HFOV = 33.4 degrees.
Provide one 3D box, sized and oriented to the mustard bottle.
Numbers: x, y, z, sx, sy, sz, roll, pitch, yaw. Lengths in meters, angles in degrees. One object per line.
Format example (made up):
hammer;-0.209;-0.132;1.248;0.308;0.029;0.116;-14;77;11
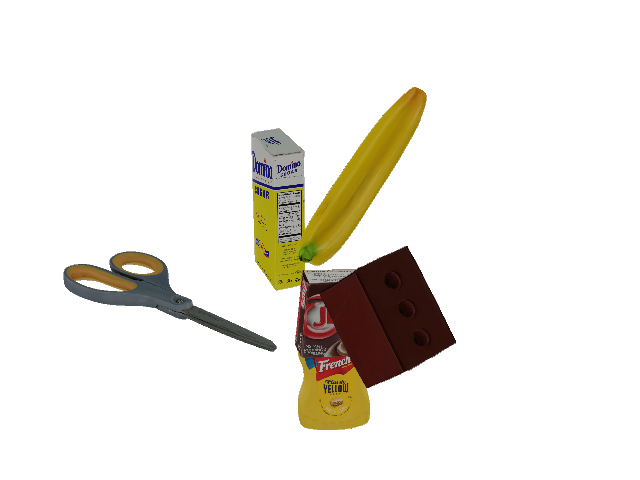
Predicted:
mustard bottle;0.018;0.154;1.414;0.096;0.192;0.058;-2;17;-5

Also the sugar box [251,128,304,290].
sugar box;-0.052;-0.038;1.300;0.048;0.176;0.093;-11;26;-18

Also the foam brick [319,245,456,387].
foam brick;0.046;0.054;0.741;0.052;0.078;0.051;-23;-6;-37

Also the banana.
banana;0.034;-0.047;0.927;0.037;0.197;0.070;36;-22;-9

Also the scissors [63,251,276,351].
scissors;-0.115;0.046;0.884;0.202;0.016;0.096;13;24;15

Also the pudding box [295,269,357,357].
pudding box;0.033;0.077;1.138;0.113;0.090;0.039;-2;27;-14
